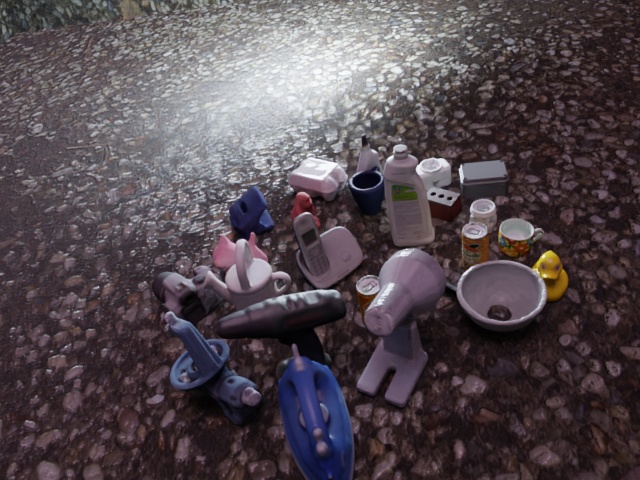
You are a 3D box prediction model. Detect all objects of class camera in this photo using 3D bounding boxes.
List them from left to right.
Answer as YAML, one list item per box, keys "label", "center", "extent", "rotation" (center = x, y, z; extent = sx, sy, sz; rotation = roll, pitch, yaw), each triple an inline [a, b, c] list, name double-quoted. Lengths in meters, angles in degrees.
- label: "camera"
  center: [-0.305, 0.107, 1.278]
  extent: [0.136, 0.101, 0.143]
  rotation: [28, 55, 37]

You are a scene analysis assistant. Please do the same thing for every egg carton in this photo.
- label: "egg carton"
  center: [-0.005, -0.163, 1.532]
  extent: [0.149, 0.069, 0.107]
  rotation: [16, 48, 29]

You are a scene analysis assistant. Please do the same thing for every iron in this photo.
- label: "iron"
  center: [-0.007, 0.300, 0.949]
  extent: [0.118, 0.142, 0.257]
  rotation: [-17, 41, -5]

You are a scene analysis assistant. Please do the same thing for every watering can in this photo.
- label: "watering can"
  center: [-0.153, 0.086, 1.190]
  extent: [0.173, 0.194, 0.100]
  rotation: [-21, 41, -9]

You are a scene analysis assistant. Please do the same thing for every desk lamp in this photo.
- label: "desk lamp"
  center: [0.142, 0.150, 1.025]
  extent: [0.117, 0.214, 0.203]
  rotation: [13, 47, 27]

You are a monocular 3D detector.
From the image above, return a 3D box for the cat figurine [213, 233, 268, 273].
- label: "cat figurine"
  center: [-0.193, 0.032, 1.321]
  extent: [0.128, 0.118, 0.067]
  rotation: [-35, 45, -24]

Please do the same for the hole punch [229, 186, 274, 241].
- label: "hole punch"
  center: [-0.180, -0.068, 1.453]
  extent: [0.101, 0.091, 0.108]
  rotation: [-22, 41, -11]

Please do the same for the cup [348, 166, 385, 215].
- label: "cup"
  center: [0.126, -0.120, 1.429]
  extent: [0.091, 0.095, 0.118]
  rotation: [9, 45, 24]

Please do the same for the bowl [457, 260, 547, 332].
- label: "bowl"
  center: [0.350, 0.120, 1.112]
  extent: [0.167, 0.075, 0.167]
  rotation: [-7, 41, 7]

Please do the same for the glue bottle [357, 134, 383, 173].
- label: "glue bottle"
  center: [0.122, -0.193, 1.453]
  extent: [0.078, 0.173, 0.037]
  rotation: [-33, 44, -22]

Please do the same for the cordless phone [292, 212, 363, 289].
- label: "cordless phone"
  center: [0.011, 0.004, 1.247]
  extent: [0.148, 0.185, 0.093]
  rotation: [-35, 45, -23]

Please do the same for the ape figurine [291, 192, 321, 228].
- label: "ape figurine"
  center: [-0.038, -0.078, 1.426]
  extent: [0.076, 0.092, 0.078]
  rotation: [5, 44, 19]

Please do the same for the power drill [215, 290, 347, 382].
- label: "power drill"
  center: [-0.056, 0.182, 1.045]
  extent: [0.230, 0.209, 0.075]
  rotation: [-21, 41, -9]

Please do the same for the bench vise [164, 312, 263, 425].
- label: "bench vise"
  center: [-0.190, 0.219, 1.029]
  extent: [0.206, 0.220, 0.121]
  rotation: [6, 44, 21]

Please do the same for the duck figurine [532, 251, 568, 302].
- label: "duck figurine"
  center: [0.457, 0.059, 1.145]
  extent: [0.077, 0.086, 0.104]
  rotation: [3, 43, 18]
